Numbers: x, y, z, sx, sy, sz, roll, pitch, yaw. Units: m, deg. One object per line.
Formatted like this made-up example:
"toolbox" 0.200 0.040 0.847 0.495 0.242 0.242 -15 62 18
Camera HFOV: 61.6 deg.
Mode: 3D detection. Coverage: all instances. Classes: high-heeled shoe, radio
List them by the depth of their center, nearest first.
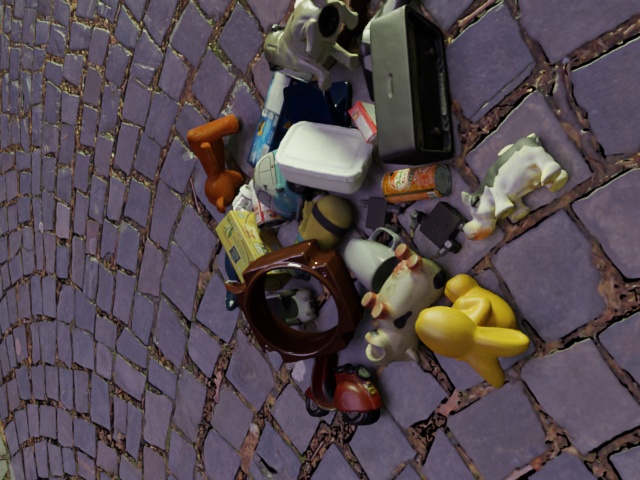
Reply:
"radio" 0.148 -0.234 0.854 0.073 0.131 0.229 -6 85 41
"high-heeled shoe" 0.142 -0.370 0.925 0.145 0.086 0.248 -1 108 12

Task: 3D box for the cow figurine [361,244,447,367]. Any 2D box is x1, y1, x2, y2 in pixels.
"cow figurine" 0.137 0.120 0.878 0.195 0.127 0.086 -59 22 5

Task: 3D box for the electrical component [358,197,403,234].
"electrical component" 0.106 -0.044 0.963 0.094 0.021 0.063 16 101 40

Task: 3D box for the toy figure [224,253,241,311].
"toy figure" -0.187 0.083 1.201 0.058 0.064 0.154 4 99 5

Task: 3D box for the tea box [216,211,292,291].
"tea box" -0.137 0.023 1.130 0.068 0.098 0.170 -48 59 30

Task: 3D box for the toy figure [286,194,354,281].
"toy figure" 0.001 -0.003 1.021 0.089 0.082 0.180 33 107 25

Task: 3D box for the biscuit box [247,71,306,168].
"biscuit box" -0.086 -0.238 1.110 0.059 0.063 0.202 33 111 37

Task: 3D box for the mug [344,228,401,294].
"mug" 0.093 0.028 0.937 0.107 0.081 0.109 36 118 46

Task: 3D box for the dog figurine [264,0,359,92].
"dog figurine" -0.041 -0.364 0.939 0.191 0.121 0.172 31 140 34

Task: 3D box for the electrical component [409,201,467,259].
"electrical component" 0.193 -0.017 0.869 0.102 0.045 0.078 53 123 28

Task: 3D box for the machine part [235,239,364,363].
"machine part" -0.038 0.114 0.981 0.201 0.087 0.201 -19 104 22

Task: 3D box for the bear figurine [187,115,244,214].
"bear figurine" -0.216 -0.169 1.208 0.132 0.120 0.195 -23 103 -2

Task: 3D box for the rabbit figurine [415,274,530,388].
"rabbit figurine" 0.208 0.137 0.770 0.163 0.173 0.121 42 112 39

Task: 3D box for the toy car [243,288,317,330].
"toy car" -0.090 0.144 1.116 0.202 0.056 0.073 -14 87 42

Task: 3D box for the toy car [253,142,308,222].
"toy car" -0.080 -0.117 1.051 0.109 0.103 0.161 110 152 -67

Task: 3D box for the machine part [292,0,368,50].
"machine part" 0.017 -0.441 1.026 0.180 0.056 0.179 -2 87 43

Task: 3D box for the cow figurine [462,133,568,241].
"cow figurine" 0.266 -0.076 0.789 0.167 0.068 0.098 -43 57 29

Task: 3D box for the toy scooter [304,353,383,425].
"toy scooter" 0.036 0.263 0.991 0.184 0.075 0.135 -9 82 46

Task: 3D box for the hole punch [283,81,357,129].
"hole punch" -0.005 -0.245 1.024 0.142 0.092 0.115 2 95 38
